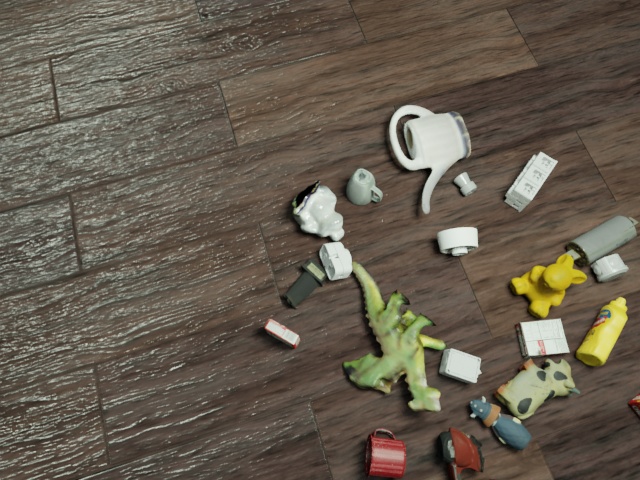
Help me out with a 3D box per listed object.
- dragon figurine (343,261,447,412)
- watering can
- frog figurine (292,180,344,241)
[{"bbox_3d":[0.157,0.260,1.296,0.244,0.120,0.415,-46,62,-8],"label":"dragon figurine"},{"bbox_3d":[0.330,-0.248,1.482,0.225,0.102,0.353,-13,69,-5],"label":"watering can"},{"bbox_3d":[0.004,-0.072,1.432,0.158,0.122,0.140,42,61,-23],"label":"frog figurine"}]
